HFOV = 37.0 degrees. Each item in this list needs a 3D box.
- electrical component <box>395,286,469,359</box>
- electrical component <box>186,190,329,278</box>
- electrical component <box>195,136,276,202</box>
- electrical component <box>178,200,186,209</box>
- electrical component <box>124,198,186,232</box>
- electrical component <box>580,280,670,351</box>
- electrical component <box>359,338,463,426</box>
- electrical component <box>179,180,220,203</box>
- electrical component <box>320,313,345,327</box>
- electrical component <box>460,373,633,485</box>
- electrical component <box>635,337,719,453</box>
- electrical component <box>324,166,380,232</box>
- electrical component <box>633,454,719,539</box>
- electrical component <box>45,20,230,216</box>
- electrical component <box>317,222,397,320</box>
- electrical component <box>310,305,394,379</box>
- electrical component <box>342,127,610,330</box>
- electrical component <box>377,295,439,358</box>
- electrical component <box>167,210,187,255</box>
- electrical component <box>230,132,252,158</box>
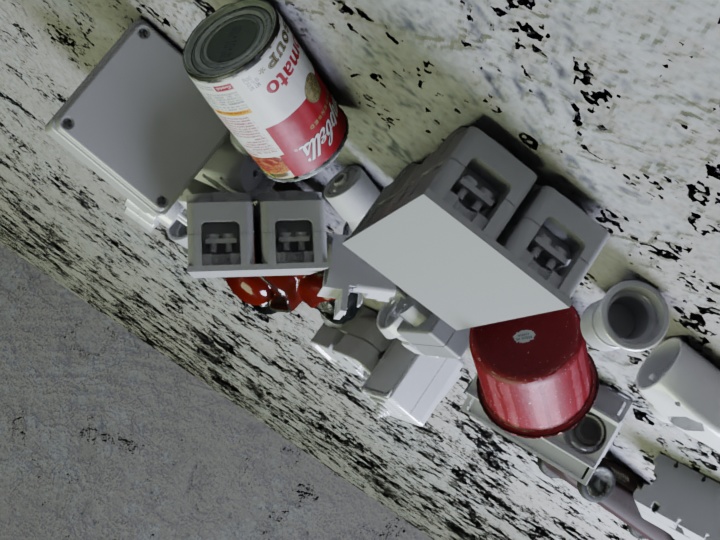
[{"bbox_3d":[0.057,0.035,0.925,0.077,0.047,0.066,40,164,-17],"label":"electrical component"},{"bbox_3d":[-0.088,-0.027,0.891,0.105,0.060,0.186,-2,178,-7],"label":"electrical component"},{"bbox_3d":[-0.101,-0.083,0.914,0.077,0.043,0.079,19,168,38],"label":"electrical component"},{"bbox_3d":[-0.154,-0.067,1.086,0.040,0.040,0.078,23,161,40],"label":"electrical component"},{"bbox_3d":[-0.215,-0.071,1.186,0.074,0.052,0.138,37,165,-5],"label":"electrical component"},{"bbox_3d":[0.167,0.033,0.693,0.044,0.044,0.065,35,170,1],"label":"electrical component"},{"bbox_3d":[0.051,0.115,1.090,0.061,0.096,0.062,42,164,-24],"label":"electrical component"},{"bbox_3d":[-0.182,-0.117,0.960,0.109,0.056,0.108,26,162,32],"label":"electrical component"},{"bbox_3d":[-0.030,0.028,1.126,0.035,0.035,0.061,21,140,43],"label":"electrical component"},{"bbox_3d":[0.159,0.115,0.913,0.121,0.078,0.063,30,-174,20],"label":"electrical component"},{"bbox_3d":[0.222,0.086,0.730,0.077,0.043,0.079,37,166,-8],"label":"electrical component"},{"bbox_3d":[0.003,-0.046,0.809,0.065,0.044,0.044,50,160,-29],"label":"electrical component"},{"bbox_3d":[0.294,0.211,0.945,0.089,0.050,0.055,26,162,34],"label":"electrical component"},{"bbox_3d":[-0.166,-0.115,0.830,0.109,0.108,0.056,41,167,-20],"label":"electrical component"},{"bbox_3d":[0.000,0.000,0.894,0.064,0.081,0.042,8,167,-7],"label":"electrical component"},{"bbox_3d":[0.000,0.076,1.155,0.095,0.059,0.053,16,156,52],"label":"electrical component"},{"bbox_3d":[0.069,-0.023,0.694,0.105,0.060,0.186,37,165,-8],"label":"electrical component"},{"bbox_3d":[0.049,0.050,0.996,0.055,0.048,0.066,34,167,-24],"label":"electrical component"},{"bbox_3d":[-0.191,-0.038,1.250,0.045,0.045,0.055,23,161,39],"label":"electrical component"},{"bbox_3d":[-0.076,-0.106,0.806,0.035,0.035,0.061,38,163,-11],"label":"electrical component"}]
